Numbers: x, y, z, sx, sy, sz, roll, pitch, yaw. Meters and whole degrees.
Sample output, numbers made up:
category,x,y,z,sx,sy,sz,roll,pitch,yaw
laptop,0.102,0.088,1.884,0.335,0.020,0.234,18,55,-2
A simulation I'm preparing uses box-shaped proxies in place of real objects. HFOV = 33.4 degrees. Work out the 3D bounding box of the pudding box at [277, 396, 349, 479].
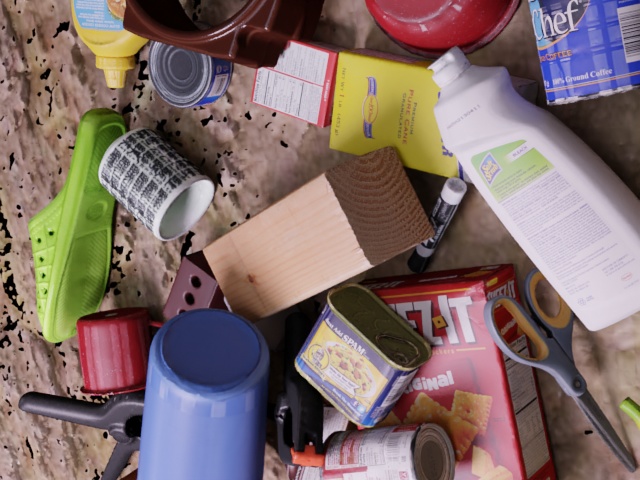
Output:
category,x,y,z,sx,sy,sz,roll,pitch,yaw
pudding box,-0.006,0.183,1.056,0.090,0.039,0.113,-115,34,-61

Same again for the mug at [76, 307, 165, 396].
category,x,y,z,sx,sy,sz,roll,pitch,yaw
mug,-0.213,0.120,1.181,0.117,0.093,0.081,-6,95,8

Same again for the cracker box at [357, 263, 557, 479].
category,x,y,z,sx,sy,sz,roll,pitch,yaw
cracker box,0.111,0.139,0.975,0.164,0.072,0.214,-8,98,35

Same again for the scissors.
category,x,y,z,sx,sy,sz,roll,pitch,yaw
scissors,0.221,0.104,0.918,0.201,0.096,0.016,40,156,-15

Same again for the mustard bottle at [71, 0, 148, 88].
category,x,y,z,sx,sy,sz,roll,pitch,yaw
mustard bottle,-0.211,-0.252,1.091,0.096,0.058,0.192,10,107,26

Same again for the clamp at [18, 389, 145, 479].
category,x,y,z,sx,sy,sz,roll,pitch,yaw
clamp,-0.221,0.220,1.220,0.210,0.036,0.164,-13,126,24

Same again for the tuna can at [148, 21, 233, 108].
category,x,y,z,sx,sy,sz,roll,pitch,yaw
tuna can,-0.132,-0.177,1.074,0.086,0.033,0.086,9,107,32

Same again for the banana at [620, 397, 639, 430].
category,x,y,z,sx,sy,sz,roll,pitch,yaw
banana,0.284,0.230,0.909,0.070,0.037,0.198,16,111,39

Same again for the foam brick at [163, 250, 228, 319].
category,x,y,z,sx,sy,sz,roll,pitch,yaw
foam brick,-0.121,0.055,1.118,0.053,0.051,0.078,34,119,22

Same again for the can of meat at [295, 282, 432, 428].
category,x,y,z,sx,sy,sz,roll,pitch,yaw
can of meat,0.035,0.103,0.940,0.102,0.057,0.084,42,124,21

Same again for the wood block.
category,x,y,z,sx,sy,sz,roll,pitch,yaw
wood block,-0.007,0.001,0.977,0.207,0.090,0.091,-28,87,49

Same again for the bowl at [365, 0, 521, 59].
category,x,y,z,sx,sy,sz,roll,pitch,yaw
bowl,0.090,-0.232,0.901,0.162,0.055,0.162,10,108,31

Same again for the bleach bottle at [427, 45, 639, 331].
category,x,y,z,sx,sy,sz,roll,pitch,yaw
bleach bottle,0.179,-0.052,0.847,0.103,0.068,0.251,-36,96,32

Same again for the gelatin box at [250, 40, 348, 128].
category,x,y,z,sx,sy,sz,roll,pitch,yaw
gelatin box,-0.019,-0.154,1.009,0.089,0.030,0.073,23,115,28

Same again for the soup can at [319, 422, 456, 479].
category,x,y,z,sx,sy,sz,roll,pitch,yaw
soup can,0.059,0.198,0.939,0.102,0.068,0.068,-14,95,37

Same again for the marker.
category,x,y,z,sx,sy,sz,roll,pitch,yaw
marker,0.102,-0.010,0.950,0.020,0.020,0.121,42,143,17

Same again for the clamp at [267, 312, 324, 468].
category,x,y,z,sx,sy,sz,roll,pitch,yaw
clamp,-0.026,0.162,1.000,0.039,0.171,0.120,5,123,-9

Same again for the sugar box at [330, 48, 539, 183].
category,x,y,z,sx,sy,sz,roll,pitch,yaw
sugar box,0.096,-0.108,0.935,0.176,0.048,0.093,16,112,31

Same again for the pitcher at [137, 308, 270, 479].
category,x,y,z,sx,sy,sz,roll,pitch,yaw
pitcher,-0.109,0.174,1.036,0.149,0.144,0.243,56,149,37

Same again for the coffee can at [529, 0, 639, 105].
category,x,y,z,sx,sy,sz,roll,pitch,yaw
coffee can,0.210,-0.181,0.806,0.103,0.102,0.140,-8,98,34
